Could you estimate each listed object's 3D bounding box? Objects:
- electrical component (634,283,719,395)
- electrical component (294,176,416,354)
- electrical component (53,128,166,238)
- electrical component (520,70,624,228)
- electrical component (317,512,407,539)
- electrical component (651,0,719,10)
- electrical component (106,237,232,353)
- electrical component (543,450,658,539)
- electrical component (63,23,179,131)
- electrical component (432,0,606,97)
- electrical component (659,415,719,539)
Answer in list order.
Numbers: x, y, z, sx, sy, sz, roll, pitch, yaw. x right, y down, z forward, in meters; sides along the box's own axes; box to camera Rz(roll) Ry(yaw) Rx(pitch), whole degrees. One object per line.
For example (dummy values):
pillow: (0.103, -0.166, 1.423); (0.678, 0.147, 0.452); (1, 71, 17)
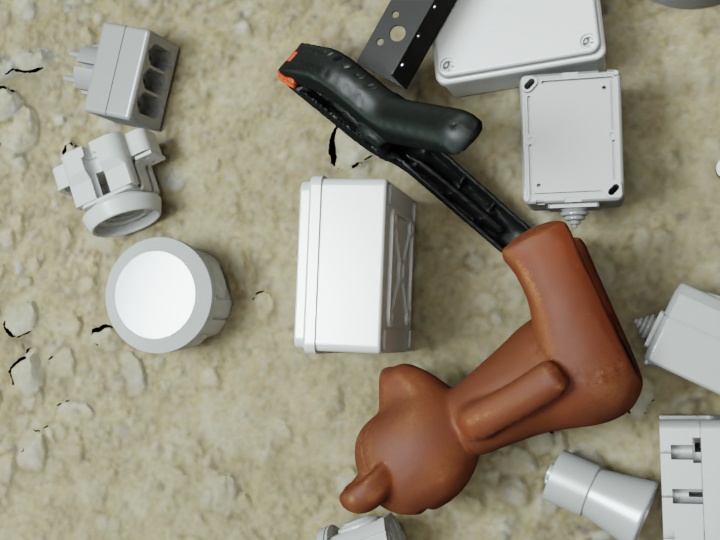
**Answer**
electrical component: (0.217, 0.043, 0.657); (0.096, 0.062, 0.061); (26, 93, 16)
electrical component: (0.000, 0.000, 0.696); (0.056, 0.109, 0.108); (2, 87, 13)
electrical component: (-0.177, -0.059, 0.776); (0.078, 0.058, 0.057); (-23, 78, 13)
electrical component: (0.137, -0.074, 0.688); (0.062, 0.061, 0.096); (-2, 87, 14)
electrical component: (0.007, 0.199, 0.696); (0.051, 0.080, 0.080); (-22, 81, 8)
electrical component: (0.216, -0.218, 0.687); (0.099, 0.064, 0.099); (0, 95, 5)
electrical component: (-0.134, 0.019, 0.761); (0.080, 0.051, 0.080); (-1, 86, 15)
electrical component: (0.150, 0.141, 0.681); (0.065, 0.044, 0.044); (22, 92, 21)
electrical component: (-0.183, -0.144, 0.788); (0.077, 0.047, 0.065); (13, 90, 18)
electrical component: (0.102, -0.178, 0.707); (0.109, 0.056, 0.108); (-7, 84, 15)
electrical component: (0.214, 0.135, 0.658); (0.056, 0.050, 0.089); (-2, 86, 15)
